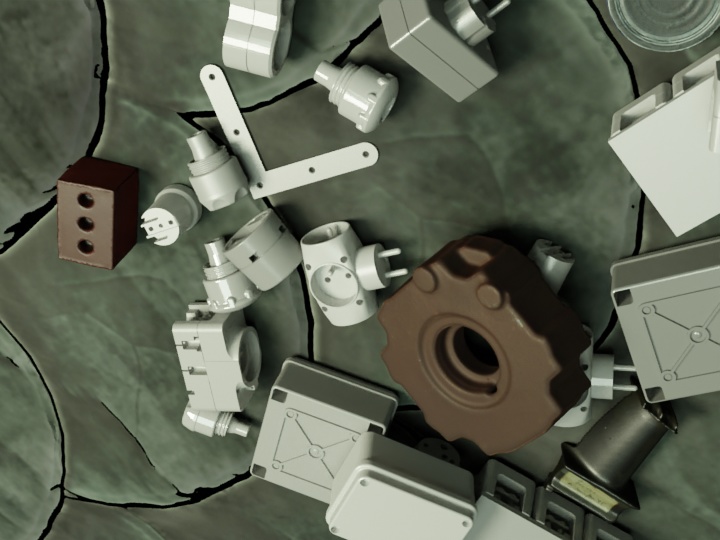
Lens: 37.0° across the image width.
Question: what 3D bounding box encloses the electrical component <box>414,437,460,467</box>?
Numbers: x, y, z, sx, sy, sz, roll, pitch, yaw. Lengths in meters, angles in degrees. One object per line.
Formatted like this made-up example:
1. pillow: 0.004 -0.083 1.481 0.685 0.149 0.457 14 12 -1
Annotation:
1. electrical component: 0.062 0.185 0.969 0.045 0.045 0.055 23 120 3

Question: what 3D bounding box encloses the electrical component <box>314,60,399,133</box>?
1. electrical component: -0.005 -0.138 0.821 0.062 0.048 0.048 31 121 6

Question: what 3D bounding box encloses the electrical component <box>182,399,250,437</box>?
1. electrical component: -0.133 0.140 1.006 0.061 0.035 0.035 20 120 2

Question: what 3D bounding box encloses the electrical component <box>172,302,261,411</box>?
1. electrical component: -0.124 0.077 0.961 0.056 0.050 0.089 -1 116 17

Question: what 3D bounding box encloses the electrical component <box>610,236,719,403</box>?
1. electrical component: 0.260 0.037 0.831 0.109 0.056 0.108 -14 112 22

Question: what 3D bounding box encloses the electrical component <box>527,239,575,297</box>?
1. electrical component: 0.145 0.004 0.856 0.040 0.040 0.046 26 115 1

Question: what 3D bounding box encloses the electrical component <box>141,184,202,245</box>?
1. electrical component: -0.160 -0.046 0.910 0.040 0.046 0.040 6 118 12

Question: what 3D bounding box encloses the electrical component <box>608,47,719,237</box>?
1. electrical component: 0.263 -0.106 0.753 0.150 0.061 0.089 -33 104 27

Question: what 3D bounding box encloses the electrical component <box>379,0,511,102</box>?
1. electrical component: 0.070 -0.173 0.758 0.076 0.047 0.083 -33 139 28

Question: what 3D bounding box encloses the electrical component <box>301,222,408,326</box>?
1. electrical component: 0.000 0.000 0.890 0.079 0.044 0.077 -12 113 21

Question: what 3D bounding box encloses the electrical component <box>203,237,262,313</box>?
1. electrical component: -0.115 0.003 0.925 0.048 0.048 0.062 -13 105 21

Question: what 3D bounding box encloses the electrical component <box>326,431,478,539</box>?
1. electrical component: 0.036 0.199 0.918 0.113 0.057 0.078 24 119 -9

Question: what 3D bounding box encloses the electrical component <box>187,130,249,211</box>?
1. electrical component: -0.121 -0.083 0.881 0.043 0.043 0.062 -17 109 23

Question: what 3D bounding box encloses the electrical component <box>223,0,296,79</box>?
1. electrical component: -0.086 -0.217 0.797 0.074 0.052 0.138 16 120 7

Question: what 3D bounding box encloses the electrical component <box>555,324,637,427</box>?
1. electrical component: 0.188 0.087 0.883 0.079 0.044 0.077 2 117 14

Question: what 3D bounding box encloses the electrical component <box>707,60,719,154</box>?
1. electrical component: 0.271 -0.106 0.683 0.089 0.050 0.055 5 118 14

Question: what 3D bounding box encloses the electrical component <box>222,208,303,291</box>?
1. electrical component: -0.079 -0.016 0.899 0.055 0.055 0.047 -33 107 27

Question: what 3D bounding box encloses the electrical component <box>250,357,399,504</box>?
1. electrical component: -0.033 0.148 0.970 0.109 0.056 0.108 19 120 5

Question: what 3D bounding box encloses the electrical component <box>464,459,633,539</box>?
1. electrical component: 0.157 0.246 0.965 0.150 0.061 0.089 29 120 -1
